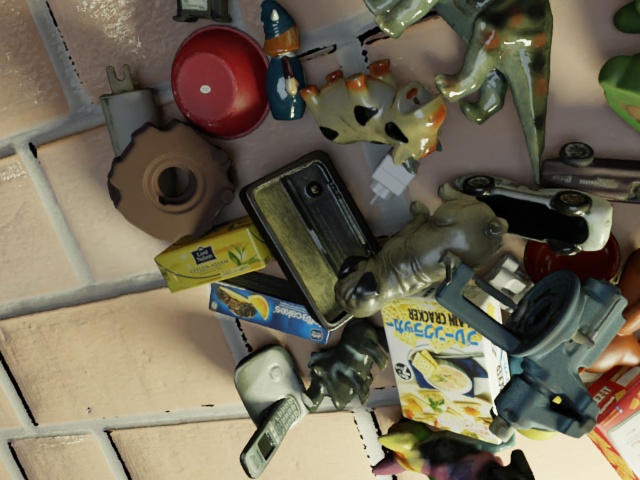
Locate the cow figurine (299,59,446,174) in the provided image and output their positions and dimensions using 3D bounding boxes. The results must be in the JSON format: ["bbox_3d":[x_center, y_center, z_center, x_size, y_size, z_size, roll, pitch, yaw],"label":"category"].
[{"bbox_3d":[0.071,-0.152,0.666,0.195,0.085,0.127,11,135,52],"label":"cow figurine"}]

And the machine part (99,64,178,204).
[{"bbox_3d":[-0.270,-0.137,0.807,0.079,0.079,0.243,-4,109,17],"label":"machine part"}]

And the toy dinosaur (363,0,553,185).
[{"bbox_3d":[0.185,-0.267,0.617,0.404,0.131,0.192,42,116,-10],"label":"toy dinosaur"}]

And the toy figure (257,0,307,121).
[{"bbox_3d":[-0.050,-0.239,0.717,0.064,0.058,0.154,13,119,35],"label":"toy figure"}]

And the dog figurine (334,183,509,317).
[{"bbox_3d":[0.124,0.030,0.676,0.121,0.190,0.172,53,151,-1],"label":"dog figurine"}]

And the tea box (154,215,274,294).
[{"bbox_3d":[-0.152,0.016,0.822,0.170,0.098,0.068,-18,105,19],"label":"tea box"}]

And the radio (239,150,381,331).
[{"bbox_3d":[-0.002,-0.002,0.755,0.131,0.073,0.229,-33,102,-14],"label":"radio"}]

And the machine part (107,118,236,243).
[{"bbox_3d":[-0.211,-0.083,0.773,0.179,0.056,0.179,-6,107,-19],"label":"machine part"}]

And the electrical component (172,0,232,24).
[{"bbox_3d":[-0.159,-0.350,0.711,0.075,0.048,0.119,4,111,14],"label":"electrical component"}]

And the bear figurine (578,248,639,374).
[{"bbox_3d":[0.406,0.109,0.685,0.132,0.120,0.195,29,115,17],"label":"bear figurine"}]

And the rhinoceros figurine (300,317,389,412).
[{"bbox_3d":[0.036,0.207,0.856,0.112,0.073,0.190,32,115,0],"label":"rhinoceros figurine"}]

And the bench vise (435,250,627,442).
[{"bbox_3d":[0.225,0.108,0.625,0.240,0.129,0.223,36,103,-1],"label":"bench vise"}]

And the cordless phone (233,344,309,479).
[{"bbox_3d":[-0.098,0.269,0.856,0.089,0.184,0.146,-17,105,25],"label":"cordless phone"}]

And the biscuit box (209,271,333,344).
[{"bbox_3d":[-0.072,0.100,0.850,0.203,0.063,0.059,15,115,10],"label":"biscuit box"}]

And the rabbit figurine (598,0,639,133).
[{"bbox_3d":[0.400,-0.211,0.593,0.159,0.121,0.170,38,97,5],"label":"rabbit figurine"}]

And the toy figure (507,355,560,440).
[{"bbox_3d":[0.309,0.205,0.777,0.089,0.082,0.180,-8,114,31],"label":"toy figure"}]

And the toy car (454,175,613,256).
[{"bbox_3d":[0.260,-0.036,0.685,0.202,0.056,0.073,17,129,36],"label":"toy car"}]

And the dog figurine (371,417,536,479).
[{"bbox_3d":[0.193,0.349,0.816,0.219,0.192,0.108,3,118,-2],"label":"dog figurine"}]

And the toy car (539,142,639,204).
[{"bbox_3d":[0.376,-0.068,0.655,0.202,0.053,0.089,6,140,12],"label":"toy car"}]
